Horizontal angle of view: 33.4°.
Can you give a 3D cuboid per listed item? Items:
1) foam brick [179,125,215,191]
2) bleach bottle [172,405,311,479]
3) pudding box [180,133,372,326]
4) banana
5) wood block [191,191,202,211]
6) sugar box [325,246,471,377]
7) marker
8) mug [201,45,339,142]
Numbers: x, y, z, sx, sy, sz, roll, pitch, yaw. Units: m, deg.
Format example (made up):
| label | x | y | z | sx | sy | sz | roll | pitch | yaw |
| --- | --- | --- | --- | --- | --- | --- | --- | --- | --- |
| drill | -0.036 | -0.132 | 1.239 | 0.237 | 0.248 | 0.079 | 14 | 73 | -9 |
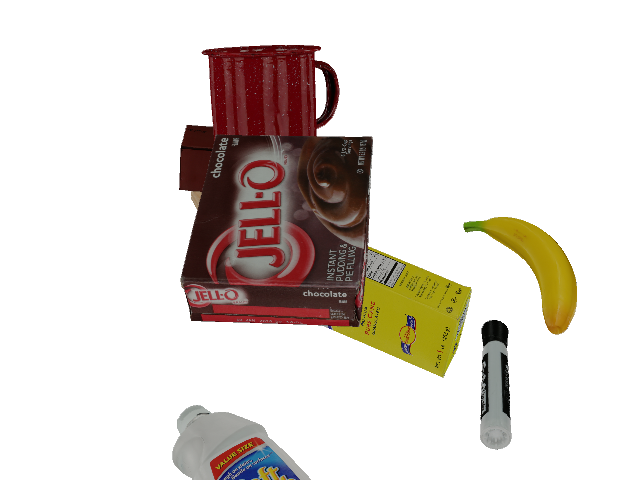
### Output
| label | x | y | z | sx | sy | sz | roll | pitch | yaw |
| --- | --- | --- | --- | --- | --- | --- | --- | --- | --- |
| foam brick | -0.104 | -0.083 | 1.102 | 0.078 | 0.051 | 0.053 | 4 | 31 | -2 |
| bleach bottle | -0.053 | 0.204 | 0.807 | 0.102 | 0.068 | 0.251 | -18 | 33 | -25 |
| pudding box | -0.019 | -0.008 | 0.568 | 0.090 | 0.039 | 0.113 | 2 | 45 | 6 |
| banana | 0.223 | 0.026 | 1.112 | 0.069 | 0.037 | 0.198 | -31 | 38 | -2 |
| wood block | -0.092 | -0.047 | 1.317 | 0.090 | 0.090 | 0.206 | -7 | 30 | -19 |
| sugar box | 0.043 | 0.051 | 0.963 | 0.176 | 0.048 | 0.093 | 20 | -40 | 13 |
| marker | 0.115 | 0.090 | 0.700 | 0.020 | 0.020 | 0.121 | 0 | 30 | 9 |
| mug | -0.035 | -0.112 | 0.845 | 0.117 | 0.081 | 0.093 | -12 | 16 | -36 |
